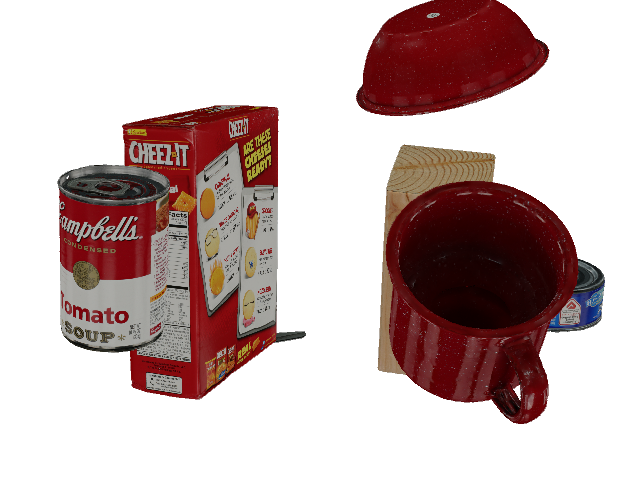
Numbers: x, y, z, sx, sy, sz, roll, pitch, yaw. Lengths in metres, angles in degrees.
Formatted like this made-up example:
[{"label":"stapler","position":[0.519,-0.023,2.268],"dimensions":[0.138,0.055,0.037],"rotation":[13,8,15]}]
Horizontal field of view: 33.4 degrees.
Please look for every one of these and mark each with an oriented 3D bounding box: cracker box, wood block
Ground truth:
[{"label":"cracker box","position":[-0.095,0.002,0.879],"dimensions":[0.072,0.214,0.164],"rotation":[4,13,19]},{"label":"wood block","position":[0.108,0.024,1.013],"dimensions":[0.091,0.206,0.090],"rotation":[7,34,10]}]

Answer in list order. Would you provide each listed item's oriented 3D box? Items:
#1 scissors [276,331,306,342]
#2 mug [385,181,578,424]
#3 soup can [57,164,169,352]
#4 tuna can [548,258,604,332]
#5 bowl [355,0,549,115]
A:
[{"label":"scissors","position":[-0.102,0.125,1.187],"dimensions":[0.201,0.016,0.096],"rotation":[3,26,-16]},{"label":"mug","position":[0.082,0.039,0.540],"dimensions":[0.093,0.117,0.081],"rotation":[-19,-33,-13]},{"label":"soup can","position":[-0.131,0.010,0.673],"dimensions":[0.068,0.102,0.068],"rotation":[4,22,-2]},{"label":"tuna can","position":[0.177,0.039,0.831],"dimensions":[0.086,0.034,0.086],"rotation":[1,19,0]},{"label":"bowl","position":[0.100,-0.159,0.869],"dimensions":[0.162,0.055,0.162],"rotation":[-15,24,7]}]
